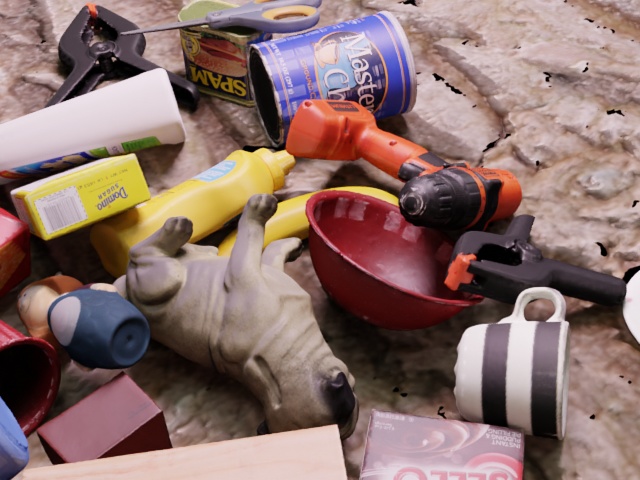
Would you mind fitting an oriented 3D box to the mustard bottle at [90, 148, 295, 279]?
[{"bbox_3d":[-0.102,-0.031,0.936,0.191,0.058,0.096,-31,10,-26],"label":"mustard bottle"}]

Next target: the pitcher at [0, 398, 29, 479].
[{"bbox_3d":[-0.306,0.175,0.664,0.242,0.145,0.149,-36,85,-12],"label":"pitcher"}]

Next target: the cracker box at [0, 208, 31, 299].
[{"bbox_3d":[-0.363,0.027,0.844,0.164,0.072,0.213,29,45,16],"label":"cracker box"}]

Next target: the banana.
[{"bbox_3d":[-0.006,-0.012,0.938,0.197,0.037,0.069,-11,44,-7],"label":"banana"}]

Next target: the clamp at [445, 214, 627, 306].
[{"bbox_3d":[0.157,0.014,0.863,0.171,0.039,0.120,5,24,-38],"label":"clamp"}]

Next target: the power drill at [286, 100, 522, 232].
[{"bbox_3d":[0.065,-0.062,0.918,0.188,0.057,0.184,30,17,27],"label":"power drill"}]

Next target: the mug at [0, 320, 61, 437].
[{"bbox_3d":[-0.265,0.104,0.798,0.082,0.093,0.117,25,38,33],"label":"mug"}]

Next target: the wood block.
[{"bbox_3d":[-0.083,0.195,0.694,0.206,0.091,0.090,-7,45,-4],"label":"wood block"}]

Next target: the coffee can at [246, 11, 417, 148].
[{"bbox_3d":[0.010,-0.157,1.039,0.140,0.103,0.103,-16,46,-12],"label":"coffee can"}]

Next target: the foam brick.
[{"bbox_3d":[-0.155,0.146,0.778,0.078,0.051,0.053,-34,53,-26],"label":"foam brick"}]

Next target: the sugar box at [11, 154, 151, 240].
[{"bbox_3d":[-0.208,-0.037,0.909,0.093,0.048,0.176,-22,8,-17],"label":"sugar box"}]

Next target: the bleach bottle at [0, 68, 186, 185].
[{"bbox_3d":[-0.257,-0.094,1.013,0.250,0.102,0.068,-17,88,-4],"label":"bleach bottle"}]

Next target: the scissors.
[{"bbox_3d":[-0.087,-0.209,1.033,0.201,0.016,0.096,-18,34,-13],"label":"scissors"}]

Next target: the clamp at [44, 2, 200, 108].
[{"bbox_3d":[-0.236,-0.185,1.133,0.164,0.036,0.210,-18,46,-16],"label":"clamp"}]

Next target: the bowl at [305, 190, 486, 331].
[{"bbox_3d":[0.052,0.024,0.856,0.162,0.055,0.162,22,23,-10],"label":"bowl"}]

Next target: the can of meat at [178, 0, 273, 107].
[{"bbox_3d":[-0.095,-0.195,1.100,0.102,0.084,0.057,19,49,22],"label":"can of meat"}]

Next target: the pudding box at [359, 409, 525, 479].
[{"bbox_3d":[0.084,0.171,0.743,0.113,0.039,0.090,5,45,9],"label":"pudding box"}]
